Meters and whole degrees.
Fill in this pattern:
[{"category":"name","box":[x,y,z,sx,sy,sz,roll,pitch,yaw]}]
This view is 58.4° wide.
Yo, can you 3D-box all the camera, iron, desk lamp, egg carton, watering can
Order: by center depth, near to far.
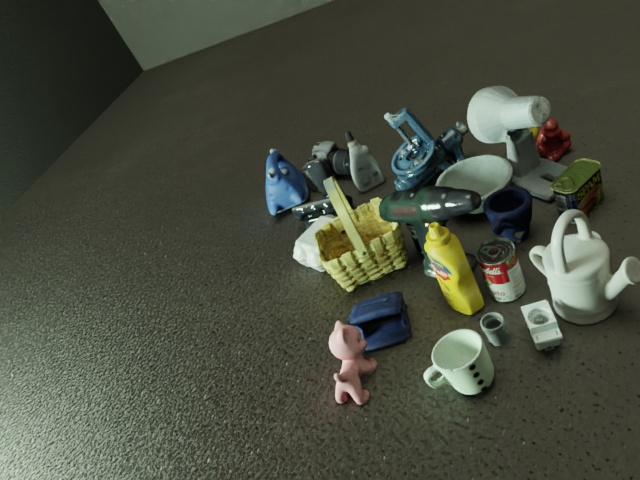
[{"category":"watering can","box":[0.413,0.035,0.904,0.172,0.194,0.101,-2,42,34]},{"category":"desk lamp","box":[0.425,-0.217,1.204,0.118,0.214,0.202,-37,35,-11]},{"category":"egg carton","box":[0.012,0.005,1.343,0.107,0.070,0.150,16,54,46]},{"category":"camera","box":[0.036,-0.214,1.581,0.136,0.101,0.143,8,49,42]},{"category":"iron","box":[-0.113,-0.186,1.615,0.118,0.142,0.258,-22,35,10]}]

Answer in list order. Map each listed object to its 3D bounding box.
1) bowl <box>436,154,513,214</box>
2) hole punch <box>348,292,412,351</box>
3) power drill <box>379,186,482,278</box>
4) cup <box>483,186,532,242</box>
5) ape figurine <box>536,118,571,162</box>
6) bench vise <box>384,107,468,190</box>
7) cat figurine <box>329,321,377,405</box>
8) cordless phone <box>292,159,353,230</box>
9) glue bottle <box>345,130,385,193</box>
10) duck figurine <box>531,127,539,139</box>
[{"category":"bowl","box":[0.341,-0.108,1.248,0.167,0.075,0.167,-19,35,14]},{"category":"hole punch","box":[0.109,0.140,1.081,0.108,0.091,0.101,-20,35,14]},{"category":"power drill","box":[0.227,-0.020,1.097,0.228,0.209,0.076,10,50,43]},{"category":"cup","box":[0.369,-0.034,1.114,0.091,0.095,0.118,5,47,40]},{"category":"ape figurine","box":[0.510,-0.226,1.264,0.077,0.092,0.076,-14,37,21]},{"category":"bench vise","box":[0.241,-0.239,1.360,0.208,0.220,0.121,-41,36,-16]},{"category":"cat figurine","box":[0.048,0.207,1.013,0.067,0.118,0.128,-10,39,26]},{"category":"cordless phone","box":[-0.012,-0.117,1.415,0.147,0.185,0.094,-16,36,19]},{"category":"glue bottle","box":[0.103,-0.205,1.457,0.078,0.173,0.037,-27,34,3]},{"category":"duck figurine","box":[0.471,-0.272,1.357,0.077,0.086,0.105,-5,41,31]}]
